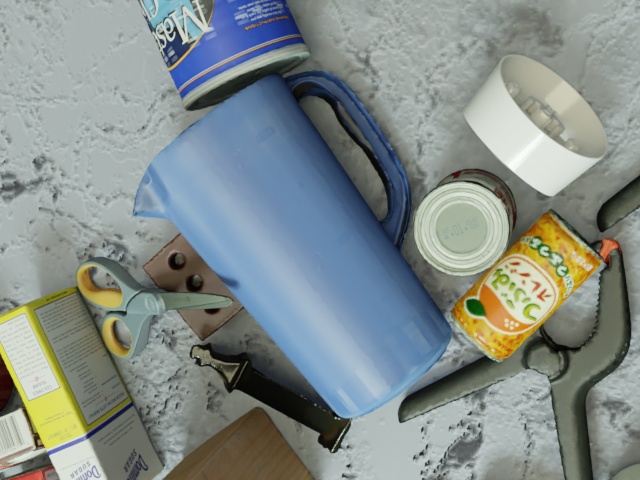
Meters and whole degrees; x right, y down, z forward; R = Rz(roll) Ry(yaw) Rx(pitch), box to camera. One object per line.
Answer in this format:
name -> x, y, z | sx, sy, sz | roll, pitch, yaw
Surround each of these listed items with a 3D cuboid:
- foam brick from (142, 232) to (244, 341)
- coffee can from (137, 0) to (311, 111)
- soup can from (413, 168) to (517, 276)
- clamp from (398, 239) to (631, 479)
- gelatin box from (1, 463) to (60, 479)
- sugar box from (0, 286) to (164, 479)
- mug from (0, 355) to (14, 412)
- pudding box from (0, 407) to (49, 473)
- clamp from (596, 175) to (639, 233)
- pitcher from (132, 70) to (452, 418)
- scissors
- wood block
foam brick -> -0.092, 0.030, 0.846 | 0.053, 0.051, 0.078 | -40, 88, 15
coffee can -> -0.082, -0.180, 0.788 | 0.103, 0.102, 0.140 | -24, 92, 15
soup can -> 0.106, -0.014, 0.768 | 0.068, 0.102, 0.068 | 2, 98, 12
clamp -> 0.177, 0.099, 0.797 | 0.165, 0.036, 0.210 | 36, 102, 15
gelatin box -> -0.236, 0.206, 0.884 | 0.073, 0.089, 0.030 | -18, 85, 14
sugar box -> -0.195, 0.129, 0.863 | 0.048, 0.093, 0.176 | -22, 92, 16
mug -> -0.307, 0.105, 0.887 | 0.093, 0.081, 0.117 | 4, 87, 14
pudding box -> -0.262, 0.170, 0.884 | 0.114, 0.090, 0.039 | -21, 81, 15
clamp -> 0.271, -0.061, 0.757 | 0.120, 0.039, 0.171 | 13, 96, 6
pitcher -> -0.005, 0.001, 0.791 | 0.149, 0.144, 0.243 | -37, 92, 28
scissors -> -0.127, 0.064, 0.828 | 0.202, 0.016, 0.096 | 16, 122, 43
wood block -> -0.080, 0.209, 0.789 | 0.090, 0.206, 0.091 | -37, 88, 15
